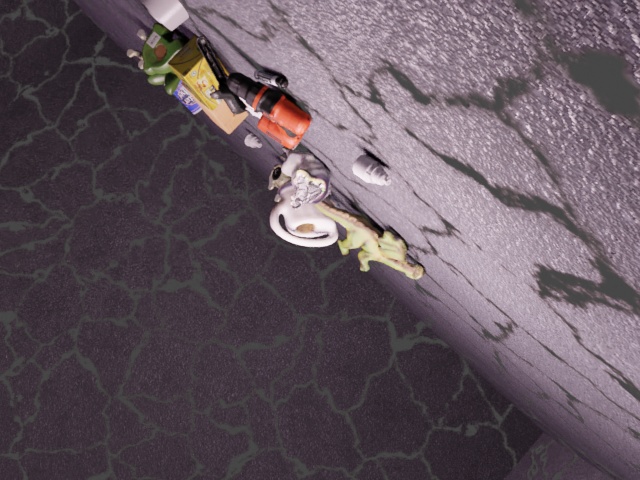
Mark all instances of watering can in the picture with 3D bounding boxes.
[{"bbox_3d":[0.005,-0.078,1.556,0.348,0.229,0.102,1,-33,-28],"label":"watering can"}]

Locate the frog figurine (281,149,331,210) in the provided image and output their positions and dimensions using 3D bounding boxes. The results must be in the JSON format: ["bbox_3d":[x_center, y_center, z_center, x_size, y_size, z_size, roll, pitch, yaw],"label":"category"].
[{"bbox_3d":[-0.037,-0.172,1.348,0.123,0.134,0.163,-11,38,1],"label":"frog figurine"}]

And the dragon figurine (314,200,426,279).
[{"bbox_3d":[0.145,-0.013,1.410,0.405,0.124,0.242,41,-21,-28],"label":"dragon figurine"}]
